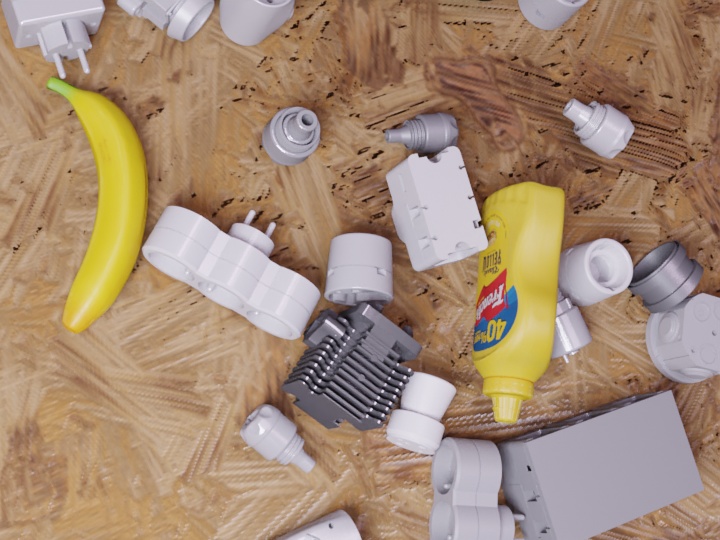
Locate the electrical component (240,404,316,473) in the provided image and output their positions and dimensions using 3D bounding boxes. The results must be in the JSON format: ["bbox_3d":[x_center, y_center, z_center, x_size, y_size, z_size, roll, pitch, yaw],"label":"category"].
[{"bbox_3d":[-0.060,0.132,0.823,0.061,0.035,0.035,42,67,-11],"label":"electrical component"}]

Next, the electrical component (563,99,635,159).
[{"bbox_3d":[0.216,-0.134,0.986,0.062,0.043,0.043,31,69,-11],"label":"electrical component"}]

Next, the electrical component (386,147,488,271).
[{"bbox_3d":[0.062,-0.049,0.899,0.050,0.056,0.089,-14,84,-24],"label":"electrical component"}]

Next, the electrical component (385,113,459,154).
[{"bbox_3d":[0.052,-0.116,0.922,0.061,0.035,0.035,-6,81,-20],"label":"electrical component"}]

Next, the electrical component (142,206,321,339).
[{"bbox_3d":[-0.091,-0.011,0.833,0.138,0.052,0.073,31,69,-13],"label":"electrical component"}]

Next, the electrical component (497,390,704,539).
[{"bbox_3d":[0.199,0.166,0.903,0.150,0.062,0.089,-15,84,-24],"label":"electrical component"}]

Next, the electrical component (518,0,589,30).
[{"bbox_3d":[0.182,-0.257,0.997,0.055,0.047,0.055,5,77,-21],"label":"electrical component"}]

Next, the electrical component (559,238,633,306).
[{"bbox_3d":[0.207,0.001,0.951,0.055,0.047,0.055,5,77,-21],"label":"electrical component"}]

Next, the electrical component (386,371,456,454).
[{"bbox_3d":[0.049,0.115,0.864,0.045,0.045,0.055,24,71,-15],"label":"electrical component"}]

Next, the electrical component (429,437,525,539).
[{"bbox_3d":[0.099,0.206,0.860,0.074,0.052,0.138,8,76,-20],"label":"electrical component"}]

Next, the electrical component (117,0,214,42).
[{"bbox_3d":[-0.150,-0.216,0.859,0.055,0.048,0.066,39,67,-1],"label":"electrical component"}]

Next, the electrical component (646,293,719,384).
[{"bbox_3d":[0.305,0.061,0.974,0.080,0.051,0.080,5,77,-21],"label":"electrical component"}]

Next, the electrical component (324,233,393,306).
[{"bbox_3d":[0.000,0.000,0.866,0.055,0.055,0.047,9,72,-20],"label":"electrical component"}]

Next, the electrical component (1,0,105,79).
[{"bbox_3d":[-0.228,-0.183,0.819,0.066,0.047,0.076,-17,86,-24],"label":"electrical component"}]

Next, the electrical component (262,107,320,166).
[{"bbox_3d":[-0.052,-0.110,0.864,0.043,0.062,0.043,5,77,-21],"label":"electrical component"}]

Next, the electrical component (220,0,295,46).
[{"bbox_3d":[-0.091,-0.232,0.868,0.044,0.077,0.079,-26,88,-24],"label":"electrical component"}]

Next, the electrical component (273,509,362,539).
[{"bbox_3d":[-0.033,0.232,0.807,0.077,0.043,0.079,-20,87,-24],"label":"electrical component"}]

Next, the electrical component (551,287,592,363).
[{"bbox_3d":[0.170,0.040,0.931,0.040,0.040,0.078,-24,88,-24],"label":"electrical component"}]
